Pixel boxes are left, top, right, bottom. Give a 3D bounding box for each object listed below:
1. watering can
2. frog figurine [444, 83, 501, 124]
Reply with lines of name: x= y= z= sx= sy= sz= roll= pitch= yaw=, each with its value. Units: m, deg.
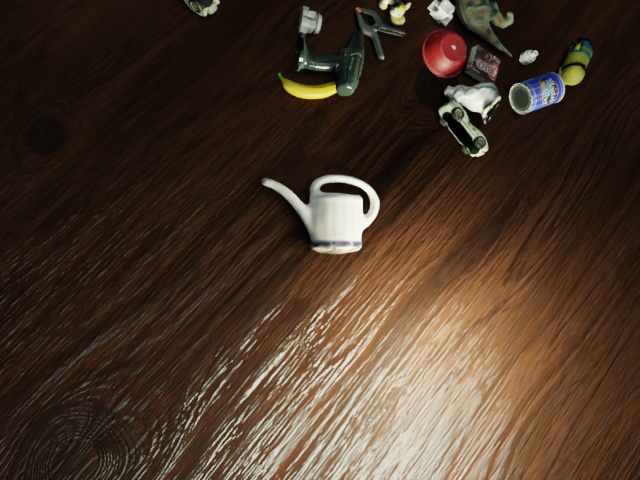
watering can: x=0.004 y=-0.073 z=1.441 sx=0.348 sy=0.225 sz=0.104 roll=1 pitch=-2 yaw=-18
frog figurine: x=0.477 y=-0.452 z=1.616 sx=0.161 sy=0.121 sz=0.138 roll=40 pitch=25 yaw=19
